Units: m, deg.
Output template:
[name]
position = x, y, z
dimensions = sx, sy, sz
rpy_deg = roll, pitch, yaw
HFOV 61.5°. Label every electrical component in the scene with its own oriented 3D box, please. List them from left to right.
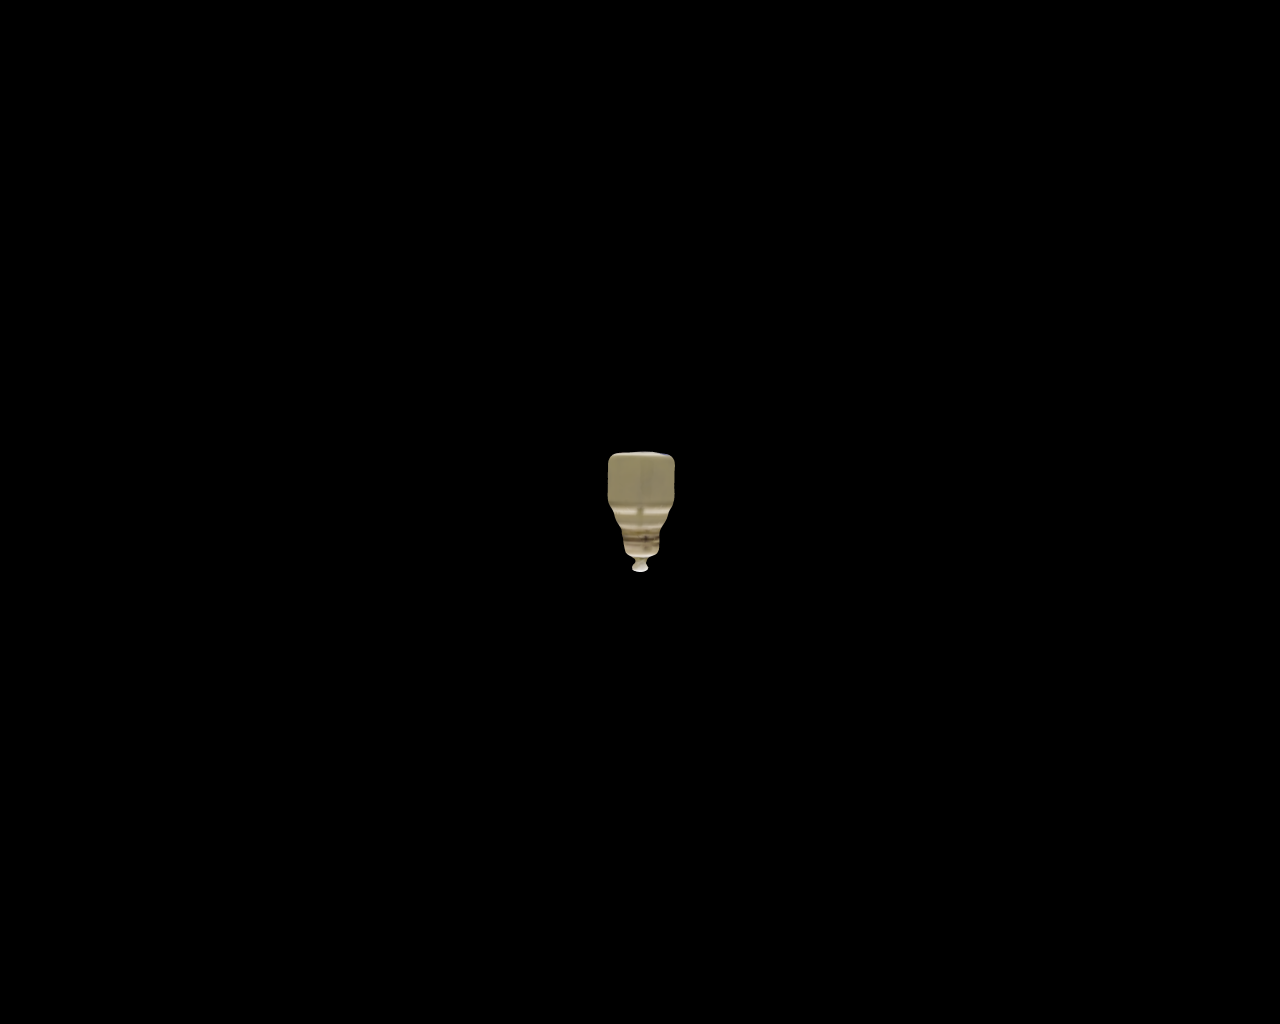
[electrical component]
position = 0.001, -0.003, 0.650
dimensions = 0.040, 0.078, 0.040
rpy_deg = 0, 2, 0
